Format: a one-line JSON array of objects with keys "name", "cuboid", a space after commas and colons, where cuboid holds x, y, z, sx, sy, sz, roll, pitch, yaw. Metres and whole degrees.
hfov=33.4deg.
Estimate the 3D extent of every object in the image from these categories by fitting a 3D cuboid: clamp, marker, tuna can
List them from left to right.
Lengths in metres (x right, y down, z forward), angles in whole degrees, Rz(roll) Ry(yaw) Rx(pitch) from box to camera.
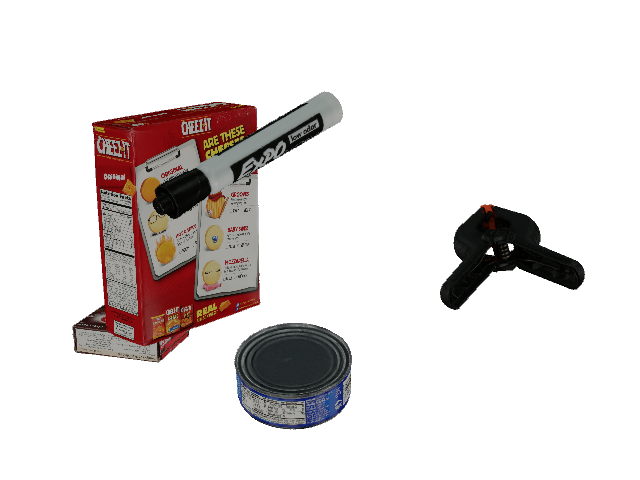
[{"name": "marker", "cuboid": [-0.037, -0.045, 0.552, 0.120, 0.020, 0.020, -33, 19, -31]}, {"name": "tuna can", "cuboid": [-0.019, 0.099, 0.784, 0.086, 0.034, 0.086, -1, 32, 0]}, {"name": "clamp", "cuboid": [0.172, 0.010, 0.956, 0.120, 0.039, 0.171, -1, 27, 11]}]

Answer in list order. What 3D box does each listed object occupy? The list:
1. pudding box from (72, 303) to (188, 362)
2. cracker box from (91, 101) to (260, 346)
[{"name": "pudding box", "cuboid": [-0.225, 0.109, 1.274, 0.114, 0.039, 0.090, 3, 15, 16]}, {"name": "cracker box", "cuboid": [-0.140, -0.022, 1.064, 0.072, 0.214, 0.163, 12, 20, 39]}]
